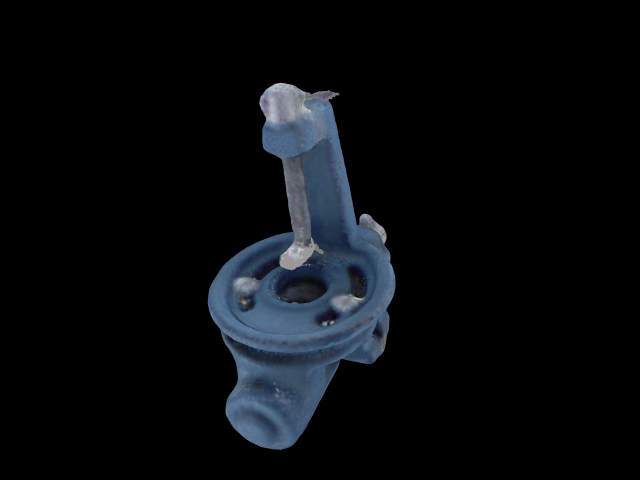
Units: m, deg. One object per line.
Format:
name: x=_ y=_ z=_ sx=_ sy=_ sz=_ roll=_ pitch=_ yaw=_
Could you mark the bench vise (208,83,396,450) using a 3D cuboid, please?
bench vise: x=-0.008 y=0.001 z=0.401 sx=0.121 sy=0.220 sz=0.207 roll=2 pitch=18 yaw=6
